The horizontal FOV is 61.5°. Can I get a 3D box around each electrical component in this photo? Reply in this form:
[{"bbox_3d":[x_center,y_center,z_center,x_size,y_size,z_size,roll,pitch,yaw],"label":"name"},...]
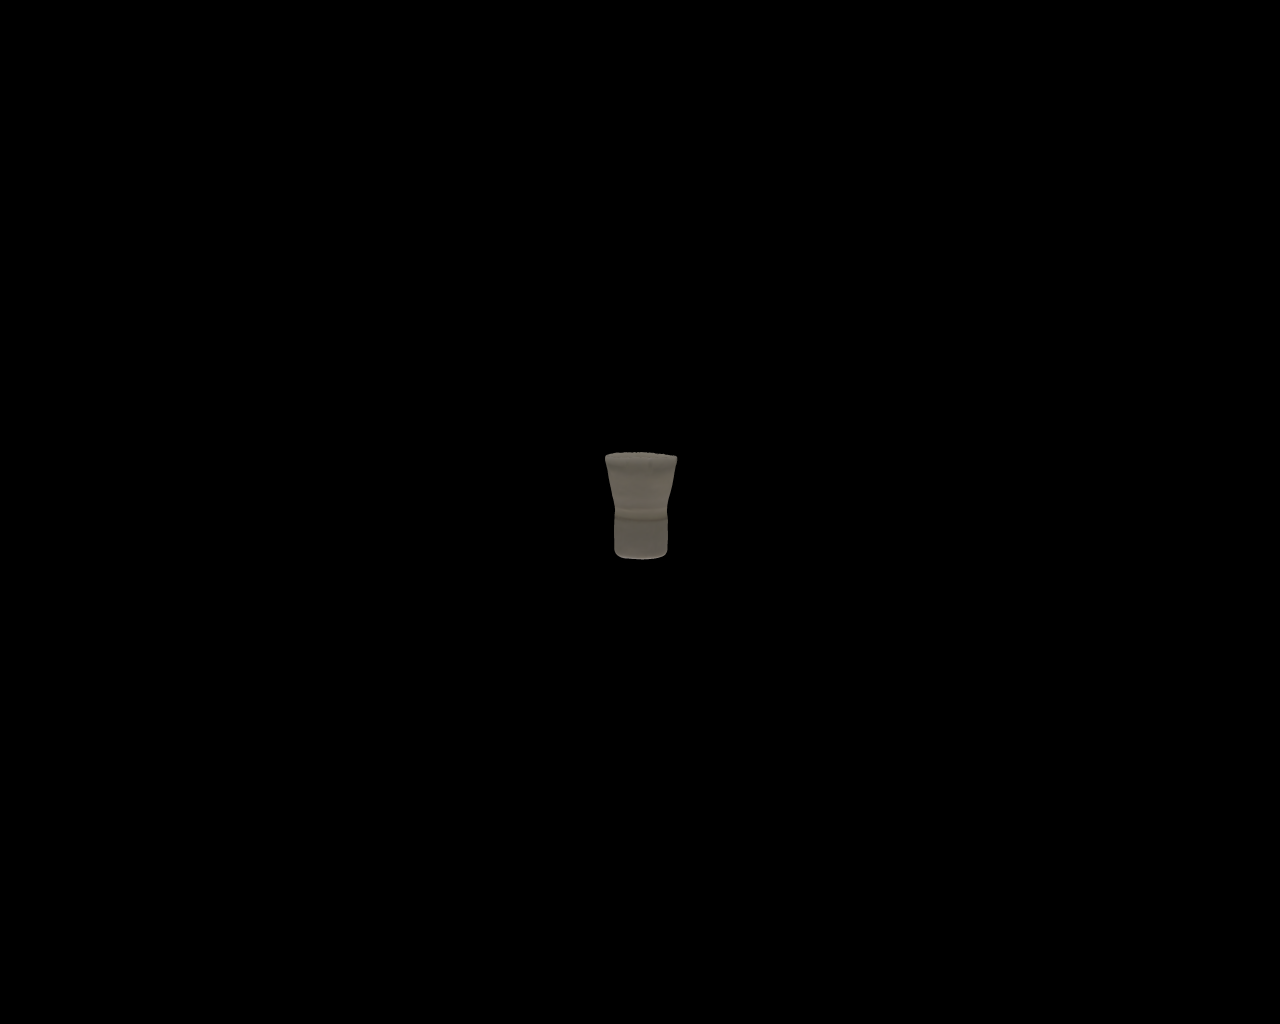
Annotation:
[{"bbox_3d":[0.001,-0.003,0.650,0.044,0.065,0.044,0,9,0],"label":"electrical component"}]
